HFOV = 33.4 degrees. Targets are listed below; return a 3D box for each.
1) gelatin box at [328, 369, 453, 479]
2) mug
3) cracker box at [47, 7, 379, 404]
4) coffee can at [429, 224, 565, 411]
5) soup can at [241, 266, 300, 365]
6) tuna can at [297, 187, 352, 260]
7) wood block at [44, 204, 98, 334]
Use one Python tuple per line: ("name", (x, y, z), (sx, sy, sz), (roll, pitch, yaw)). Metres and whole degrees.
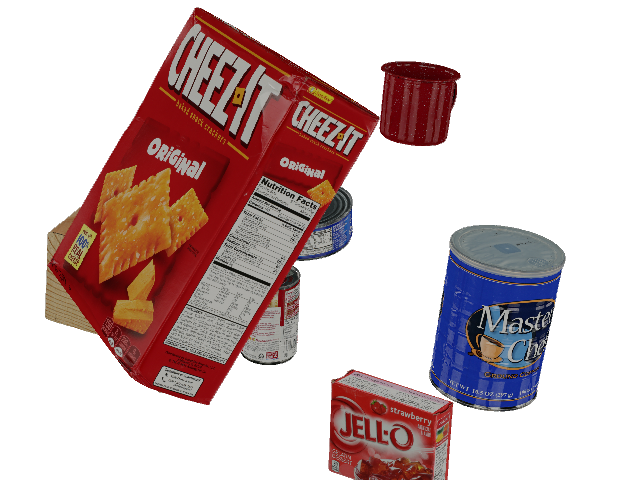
("gelatin box", (0.048, 0.140, 0.761), (0.089, 0.073, 0.030), (14, 21, 33))
("mug", (0.121, -0.163, 1.266), (0.093, 0.081, 0.117), (22, 28, 36))
("cracker box", (-0.080, -0.028, 0.698), (0.072, 0.214, 0.164), (24, 11, -40))
("coffee can", (0.159, 0.069, 0.975), (0.103, 0.140, 0.103), (5, 23, -2))
("soup can", (-0.058, 0.083, 1.225), (0.068, 0.102, 0.068), (2, 25, -1))
("tuna can", (-0.016, -0.018, 0.890), (0.086, 0.034, 0.086), (-1, 30, 1))
("wood block", (-0.169, 0.000, 1.012), (0.090, 0.091, 0.205), (15, 27, 10))
